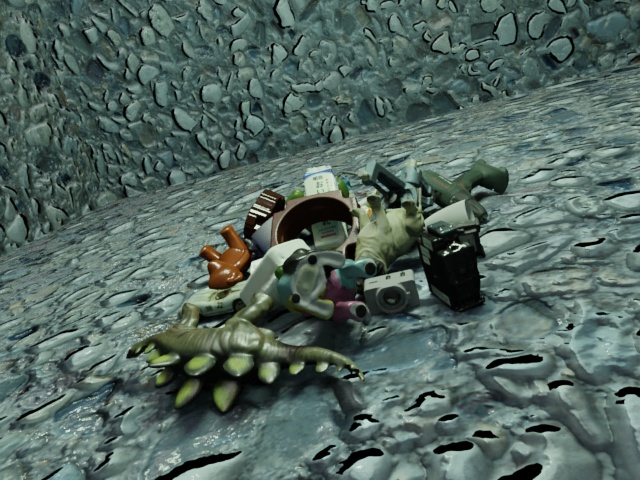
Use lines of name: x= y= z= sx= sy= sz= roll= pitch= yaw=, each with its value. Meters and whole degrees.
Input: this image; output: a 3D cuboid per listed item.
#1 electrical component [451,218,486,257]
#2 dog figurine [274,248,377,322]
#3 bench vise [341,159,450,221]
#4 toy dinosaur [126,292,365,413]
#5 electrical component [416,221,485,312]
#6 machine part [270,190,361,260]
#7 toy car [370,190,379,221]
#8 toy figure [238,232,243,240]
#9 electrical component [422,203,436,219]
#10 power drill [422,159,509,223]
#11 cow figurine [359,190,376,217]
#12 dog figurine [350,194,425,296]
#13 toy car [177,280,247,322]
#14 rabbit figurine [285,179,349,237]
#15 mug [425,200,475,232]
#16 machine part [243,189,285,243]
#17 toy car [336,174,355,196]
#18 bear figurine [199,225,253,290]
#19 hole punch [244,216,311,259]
electrical component: x=0.260 y=0.004 z=1.058 sx=0.119 sy=0.074 sz=0.048 roll=-8 pitch=18 yaw=15
dog figurine: x=-0.008 y=0.084 z=0.920 sx=0.191 sy=0.108 sz=0.219 roll=12 pitch=-12 yaw=-21
bench vise: x=0.169 y=-0.111 z=1.193 sx=0.129 sy=0.240 sz=0.223 roll=3 pitch=69 yaw=47
toy dinosaur: x=-0.138 y=0.181 z=0.856 sx=0.472 sy=0.104 sz=0.198 roll=-9 pitch=25 yaw=24
electrical component: x=0.213 y=0.038 z=0.892 sx=0.058 sy=0.134 sz=0.115 roll=-20 pitch=19 yaw=-9
machine part: x=-0.002 y=-0.004 z=1.178 sx=0.201 sy=0.087 sz=0.201 roll=-11 pitch=48 yaw=11
toy car: x=0.150 y=-0.061 z=1.305 sx=0.089 sy=0.053 sz=0.202 roll=8 pitch=53 yaw=36
toy figure: x=-0.175 y=-0.018 z=1.578 sx=0.154 sy=0.057 sz=0.064 roll=-24 pitch=34 yaw=-36
electrical component: x=0.247 y=-0.057 z=1.313 sx=0.078 sy=0.045 sz=0.102 roll=-13 pitch=18 yaw=10
power drill: x=0.371 y=-0.121 z=1.321 sx=0.207 sy=0.085 sz=0.232 roll=-28 pitch=40 yaw=-26
cow figurine: x=0.118 y=-0.072 z=1.439 sx=0.098 sy=0.068 sz=0.167 roll=-29 pitch=7 yaw=24
dog figurine: x=0.137 y=0.025 z=1.054 sx=0.172 sy=0.190 sz=0.121 roll=5 pitch=-20 yaw=-12
toy car: x=-0.210 y=0.129 z=1.146 sx=0.202 sy=0.056 sz=0.073 roll=-12 pitch=18 yaw=15
rabbit figurine: x=0.014 y=-0.083 z=1.434 sx=0.170 sy=0.159 sz=0.121 roll=-36 pitch=24 yaw=16
mug: x=0.273 y=-0.025 z=1.146 sx=0.107 sy=0.080 sz=0.109 roll=-21 pitch=20 yaw=28
machine part: x=-0.147 y=-0.047 z=1.450 sx=0.056 sy=0.179 sz=0.179 roll=20 pitch=26 yaw=10
toy car: x=0.059 y=-0.107 z=1.537 sx=0.109 sy=0.161 sz=0.103 roll=-32 pitch=66 yaw=-28
bear figurine: x=-0.233 y=0.062 z=1.276 sx=0.120 sy=0.132 sz=0.196 roll=-41 pitch=6 yaw=17
hole punch: x=-0.096 y=0.003 z=1.300 sx=0.142 sy=0.092 sz=0.116 roll=40 pitch=42 yaw=19
